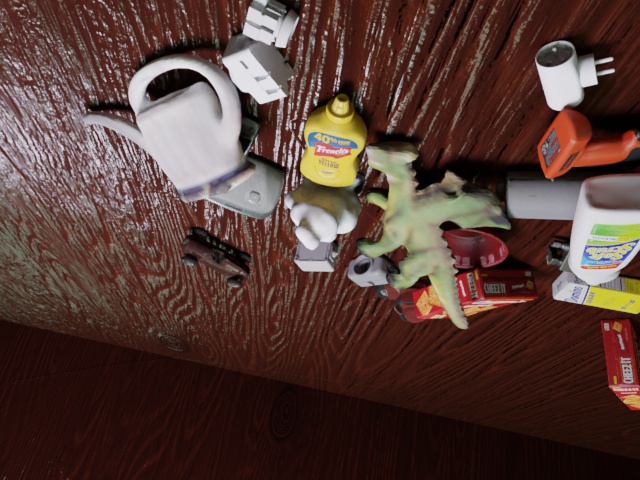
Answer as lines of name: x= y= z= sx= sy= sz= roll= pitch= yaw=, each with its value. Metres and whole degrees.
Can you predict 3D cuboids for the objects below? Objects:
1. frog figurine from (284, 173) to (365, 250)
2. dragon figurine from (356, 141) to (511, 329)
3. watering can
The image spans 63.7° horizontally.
frog figurine: x=0.003 y=-0.046 z=0.911 sx=0.136 sy=0.163 sz=0.121 roll=25 pitch=151 yaw=-22
dragon figurine: x=0.205 y=-0.009 z=0.874 sx=0.407 sy=0.125 sz=0.239 roll=45 pitch=142 yaw=-13
watering can: x=-0.238 y=-0.163 z=0.823 sx=0.346 sy=0.106 sz=0.221 roll=-9 pitch=115 yaw=39
